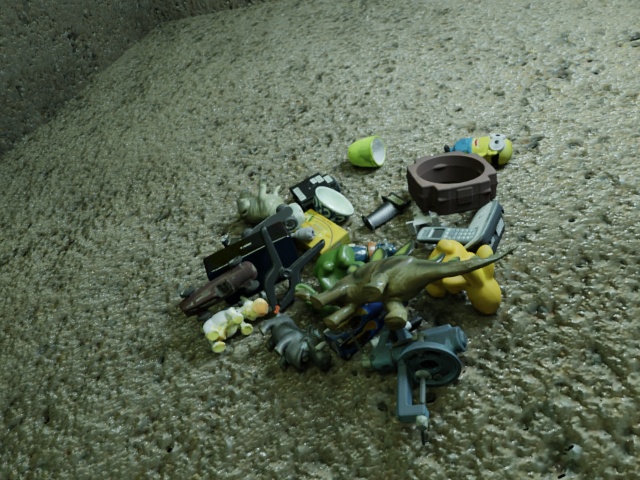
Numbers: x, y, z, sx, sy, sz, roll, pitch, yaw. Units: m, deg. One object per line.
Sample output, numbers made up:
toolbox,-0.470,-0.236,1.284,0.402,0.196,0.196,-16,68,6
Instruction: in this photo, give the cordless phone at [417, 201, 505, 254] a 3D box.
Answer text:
cordless phone,0.336,-0.027,1.285,0.184,0.088,0.146,6,48,36

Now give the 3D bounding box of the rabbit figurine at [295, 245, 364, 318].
rabbit figurine,0.023,0.114,1.246,0.159,0.121,0.170,-10,50,22

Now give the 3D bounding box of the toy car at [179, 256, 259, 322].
toy car,-0.243,0.120,1.289,0.202,0.089,0.053,-31,16,-4

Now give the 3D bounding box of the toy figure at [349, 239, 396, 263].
toy figure,0.113,0.036,1.331,0.155,0.064,0.058,-11,24,14

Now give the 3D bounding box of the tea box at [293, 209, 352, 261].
tea box,-0.003,-0.004,1.424,0.098,0.068,0.170,-39,43,-18

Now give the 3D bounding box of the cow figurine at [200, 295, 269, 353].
cow figurine,-0.208,0.191,1.308,0.167,0.068,0.098,-32,31,-14

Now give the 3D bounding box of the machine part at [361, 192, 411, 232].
machine part,0.173,-0.079,1.451,0.139,0.039,0.084,-38,51,-21

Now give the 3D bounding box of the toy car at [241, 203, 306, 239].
toy car,-0.132,-0.024,1.427,0.202,0.056,0.074,-36,46,5

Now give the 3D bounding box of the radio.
radio,-0.168,0.062,1.378,0.230,0.130,0.073,-25,39,-3

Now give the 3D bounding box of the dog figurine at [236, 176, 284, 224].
dog figurine,-0.156,-0.062,1.549,0.172,0.121,0.191,-44,52,27

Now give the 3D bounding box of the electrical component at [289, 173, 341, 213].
electrical component,-0.009,-0.138,1.583,0.134,0.058,0.115,-27,42,-6

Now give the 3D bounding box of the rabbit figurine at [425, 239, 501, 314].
rabbit figurine,0.320,0.076,1.144,0.122,0.162,0.173,-26,56,-23

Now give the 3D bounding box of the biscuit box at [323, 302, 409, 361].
biscuit box,0.105,0.171,1.185,0.203,0.062,0.059,-40,44,-19

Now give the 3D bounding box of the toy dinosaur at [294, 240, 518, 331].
toy dinosaur,0.145,0.079,1.068,0.472,0.105,0.198,-8,27,35

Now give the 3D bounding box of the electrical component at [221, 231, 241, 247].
electrical component,-0.238,0.011,1.533,0.102,0.045,0.078,-2,43,23

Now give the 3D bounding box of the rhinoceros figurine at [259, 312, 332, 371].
rhinoceros figurine,-0.052,0.231,1.191,0.112,0.073,0.191,-31,38,-25

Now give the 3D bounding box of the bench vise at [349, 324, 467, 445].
bench vise,0.172,0.253,1.024,0.224,0.128,0.241,-10,37,19

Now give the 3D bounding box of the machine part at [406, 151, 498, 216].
machine part,0.336,-0.147,1.382,0.201,0.087,0.202,-12,33,-3

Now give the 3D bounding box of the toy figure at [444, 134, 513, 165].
toy figure,0.435,-0.242,1.477,0.180,0.089,0.082,-7,70,32
